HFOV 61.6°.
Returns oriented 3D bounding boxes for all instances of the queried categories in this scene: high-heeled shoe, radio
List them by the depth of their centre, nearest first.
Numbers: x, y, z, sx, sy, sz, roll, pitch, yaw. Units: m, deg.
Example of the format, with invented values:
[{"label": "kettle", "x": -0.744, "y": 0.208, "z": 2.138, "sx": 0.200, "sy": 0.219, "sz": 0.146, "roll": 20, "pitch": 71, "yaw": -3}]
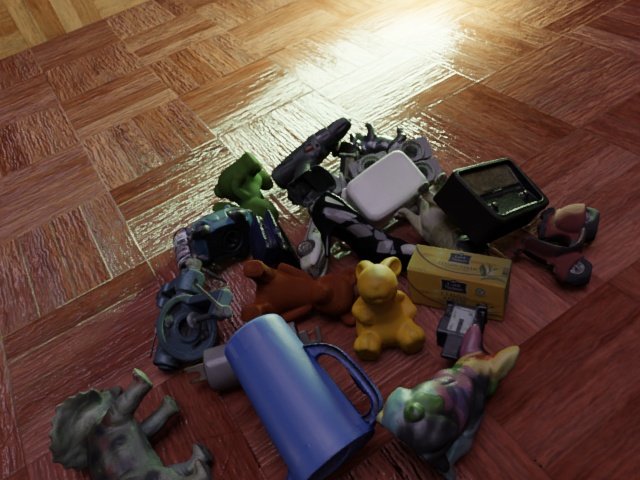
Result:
[{"label": "radio", "x": 0.330, "y": -0.076, "z": 1.016, "sx": 0.229, "sy": 0.073, "sz": 0.131, "roll": -18, "pitch": 63, "yaw": -43}, {"label": "high-heeled shoe", "x": 0.106, "y": -0.020, "z": 1.059, "sx": 0.249, "sy": 0.086, "sz": 0.145, "roll": 6, "pitch": 63, "yaw": -4}]

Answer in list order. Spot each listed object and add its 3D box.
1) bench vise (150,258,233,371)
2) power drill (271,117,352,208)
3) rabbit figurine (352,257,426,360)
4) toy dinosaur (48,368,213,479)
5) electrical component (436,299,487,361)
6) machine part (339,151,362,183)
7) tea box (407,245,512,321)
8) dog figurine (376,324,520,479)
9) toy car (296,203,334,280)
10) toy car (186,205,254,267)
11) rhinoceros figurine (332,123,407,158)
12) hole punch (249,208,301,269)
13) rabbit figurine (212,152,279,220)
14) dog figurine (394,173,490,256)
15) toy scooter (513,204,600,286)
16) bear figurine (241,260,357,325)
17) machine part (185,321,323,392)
[{"label": "bench vise", "x": -0.225, "y": 0.125, "z": 0.983, "sx": 0.241, "sy": 0.128, "sz": 0.223, "roll": -20, "pitch": 39, "yaw": 47}, {"label": "power drill", "x": -0.014, "y": -0.178, "z": 1.226, "sx": 0.232, "sy": 0.086, "sz": 0.207, "roll": -34, "pitch": 35, "yaw": 17}, {"label": "rabbit figurine", "x": 0.110, "y": 0.099, "z": 0.915, "sx": 0.122, "sy": 0.173, "sz": 0.162, "roll": -7, "pitch": 49, "yaw": 14}, {"label": "toy dinosaur", "x": -0.279, "y": 0.347, "z": 0.816, "sx": 0.192, "sy": 0.131, "sz": 0.405, "roll": -41, "pitch": 53, "yaw": -9}, {"label": "electrical component", "x": 0.236, "y": 0.161, "z": 0.906, "sx": 0.075, "sy": 0.047, "sz": 0.119, "roll": 7, "pitch": 49, "yaw": 22}, {"label": "machine part", "x": 0.113, "y": -0.165, "z": 1.256, "sx": 0.139, "sy": 0.084, "sz": 0.039, "roll": 3, "pitch": 12, "yaw": 5}, {"label": "tea box", "x": 0.247, "y": 0.075, "z": 0.955, "sx": 0.170, "sy": 0.098, "sz": 0.068, "roll": 9, "pitch": 49, "yaw": 26}, {"label": "dog figurine", "x": 0.195, "y": 0.216, "z": 0.778, "sx": 0.109, "sy": 0.191, "sz": 0.219, "roll": 25, "pitch": 72, "yaw": 41}, {"label": "toy car", "x": -0.002, "y": -0.003, "z": 1.116, "sx": 0.056, "sy": 0.073, "sz": 0.202, "roll": -2, "pitch": 46, "yaw": 18}, {"label": "toy car", "x": -0.222, "y": -0.011, "z": 1.146, "sx": 0.161, "sy": 0.109, "sz": 0.103, "roll": -23, "pitch": 29, "yaw": -34}, {"label": "rhinoceros figurine", "x": 0.123, "y": -0.221, "z": 1.311, "sx": 0.191, "sy": 0.073, "sz": 0.112, "roll": 7, "pitch": 59, "yaw": 19}, {"label": "hole punch", "x": -0.105, "y": 0.015, "z": 1.102, "sx": 0.092, "sy": 0.115, "sz": 0.142, "roll": -25, "pitch": 44, "yaw": 1}, {"label": "rabbit figurine", "x": -0.168, "y": -0.093, "z": 1.226, "sx": 0.159, "sy": 0.121, "sz": 0.170, "roll": -29, "pitch": 60, "yaw": -9}, {"label": "dog figurine", "x": 0.266, "y": -0.024, "z": 1.072, "sx": 0.191, "sy": 0.121, "sz": 0.172, "roll": 46, "pitch": 42, "yaw": 13}, {"label": "toy scooter", "x": 0.438, "y": -0.001, "z": 0.998, "sx": 0.135, "sy": 0.075, "sz": 0.184, "roll": 12, "pitch": 54, "yaw": 24}, {"label": "bear figurine", "x": -0.031, "y": 0.101, "z": 0.988, "sx": 0.196, "sy": 0.132, "sz": 0.120, "roll": 1, "pitch": 81, "yaw": 21}, {"label": "machine part", "x": -0.112, "y": 0.203, "z": 0.936, "sx": 0.243, "sy": 0.079, "sz": 0.079, "roll": -17, "pitch": 44, "yaw": -4}]
